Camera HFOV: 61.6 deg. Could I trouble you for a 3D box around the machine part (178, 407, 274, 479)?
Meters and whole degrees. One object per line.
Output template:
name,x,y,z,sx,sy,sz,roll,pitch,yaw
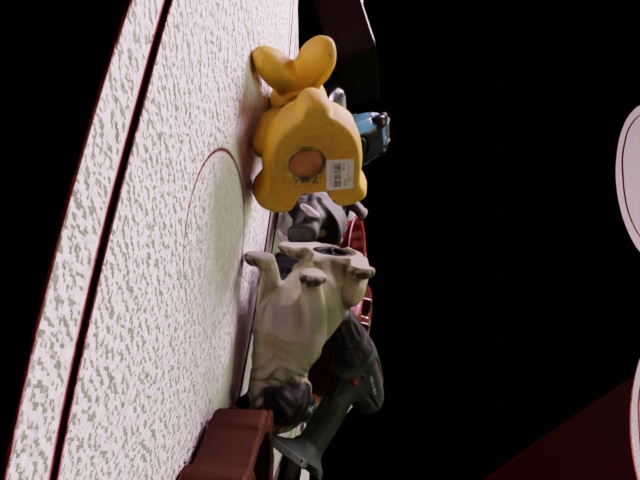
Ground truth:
machine part,-0.082,0.242,0.487,0.179,0.056,0.179,4,91,-84

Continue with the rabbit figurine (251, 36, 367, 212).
rabbit figurine,-0.025,-0.132,0.581,0.173,0.122,0.162,-98,177,-54

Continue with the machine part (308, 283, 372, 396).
machine part,0.029,0.161,0.964,0.201,0.087,0.201,-98,-157,-74

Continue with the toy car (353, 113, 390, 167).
toy car,0.050,-0.190,1.007,0.103,0.162,0.109,41,-26,40

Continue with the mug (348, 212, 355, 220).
mug,0.028,-0.061,1.085,0.109,0.081,0.107,-69,152,-42

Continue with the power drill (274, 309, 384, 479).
power drill,0.012,0.226,0.779,0.207,0.086,0.231,-56,144,-24

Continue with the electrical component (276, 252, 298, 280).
electrical component,-0.038,0.084,0.716,0.134,0.058,0.115,86,9,-47

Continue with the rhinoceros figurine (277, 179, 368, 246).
rhinoceros figurine,0.002,-0.049,0.729,0.073,0.112,0.190,-42,-161,33

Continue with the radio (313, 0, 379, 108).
radio,0.046,-0.321,0.895,0.229,0.073,0.131,42,32,-82

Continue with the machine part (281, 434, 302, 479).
machine part,-0.050,0.389,0.902,0.139,0.039,0.084,-55,157,-79

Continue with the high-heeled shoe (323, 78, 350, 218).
high-heeled shoe,0.012,-0.131,0.875,0.145,0.086,0.248,-79,169,-63

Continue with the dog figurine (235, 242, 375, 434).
dog figurine,-0.014,0.106,0.610,0.172,0.121,0.190,-7,110,-43

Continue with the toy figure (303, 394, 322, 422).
toy figure,-0.020,0.304,0.994,0.058,0.064,0.154,-48,167,3
